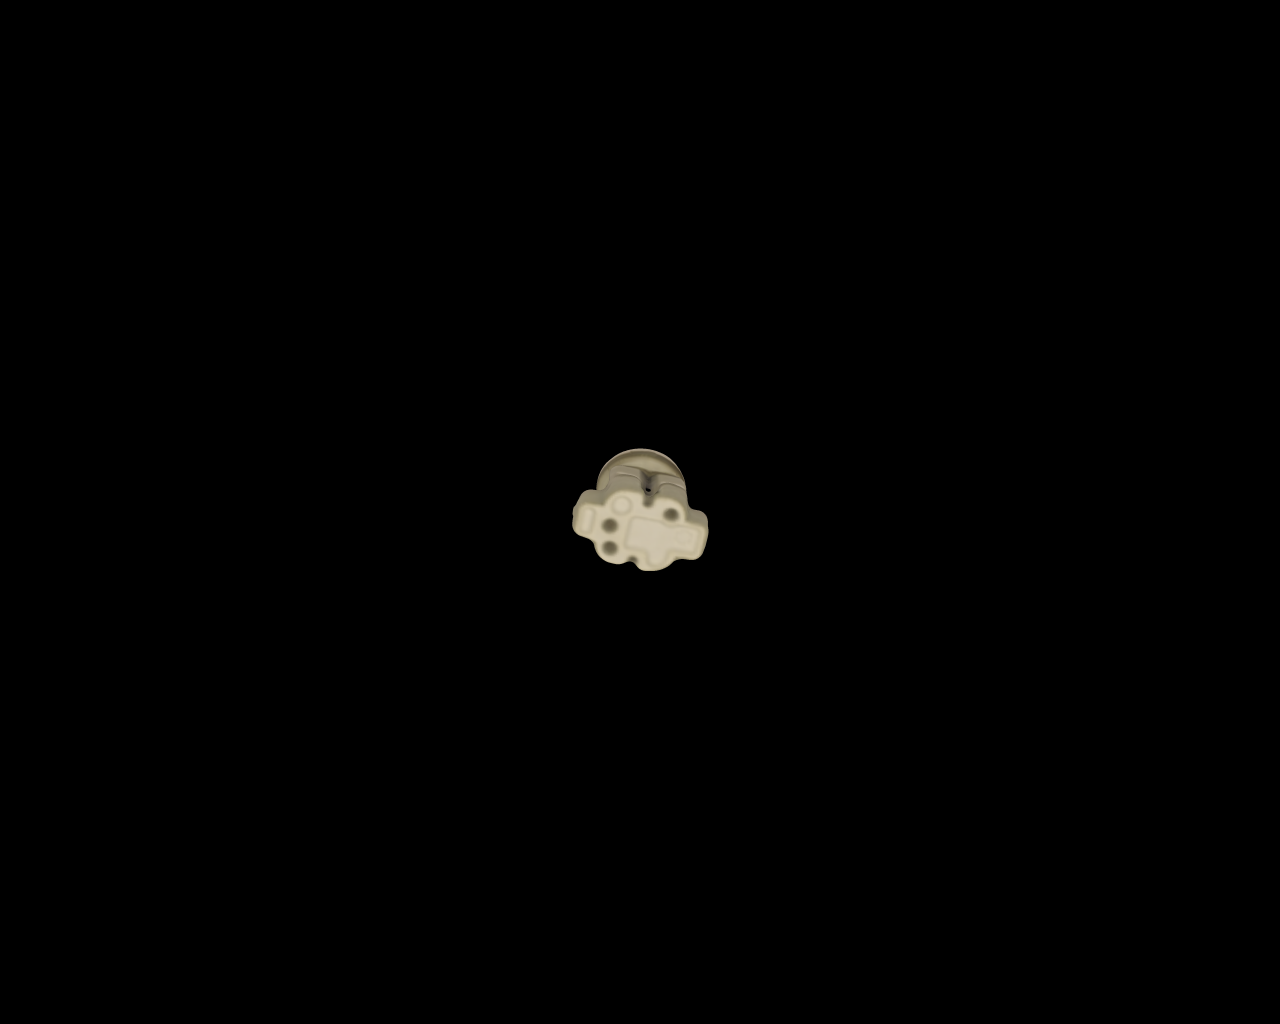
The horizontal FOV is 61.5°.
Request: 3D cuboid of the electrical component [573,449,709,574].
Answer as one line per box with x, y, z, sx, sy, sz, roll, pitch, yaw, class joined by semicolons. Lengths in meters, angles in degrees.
0.001;-0.003;0.650;0.078;0.057;0.057;11;30;-7;electrical component
